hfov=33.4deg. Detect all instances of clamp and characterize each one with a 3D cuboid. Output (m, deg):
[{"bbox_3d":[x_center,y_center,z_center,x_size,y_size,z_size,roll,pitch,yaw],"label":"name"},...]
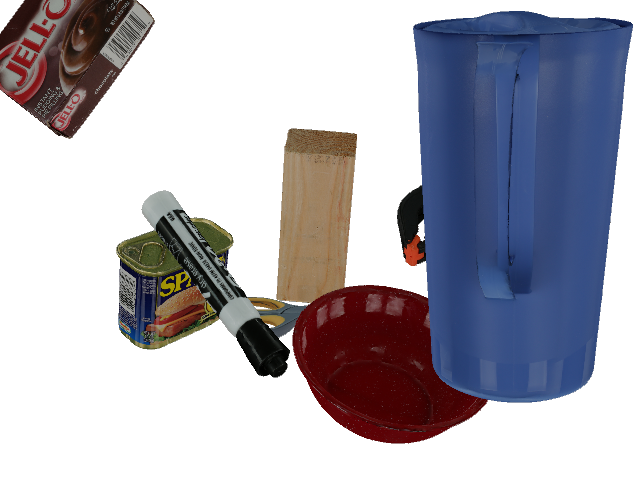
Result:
[{"bbox_3d":[0.123,-0.046,1.090,0.120,0.039,0.171,28,53,29],"label":"clamp"}]

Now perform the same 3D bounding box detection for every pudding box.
[{"bbox_3d":[-0.190,-0.145,0.795,0.090,0.113,0.039,35,-3,26],"label":"pudding box"}]

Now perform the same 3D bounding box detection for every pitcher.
[{"bbox_3d":[0.123,-0.021,0.681,0.149,0.243,0.145,-10,17,-27],"label":"pitcher"}]

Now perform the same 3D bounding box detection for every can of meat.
[{"bbox_3d":[-0.129,0.038,0.938,0.101,0.084,0.058,-22,42,-40],"label":"can of meat"}]

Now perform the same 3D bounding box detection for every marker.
[{"bbox_3d":[-0.052,0.021,0.531,0.020,0.020,0.121,0,42,-49],"label":"marker"}]

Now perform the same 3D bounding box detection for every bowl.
[{"bbox_3d":[0.053,0.108,0.846,0.162,0.055,0.162,8,36,-6],"label":"bowl"}]

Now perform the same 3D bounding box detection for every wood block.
[{"bbox_3d":[-0.006,-0.031,1.377,0.090,0.206,0.091,5,25,1],"label":"wood block"}]

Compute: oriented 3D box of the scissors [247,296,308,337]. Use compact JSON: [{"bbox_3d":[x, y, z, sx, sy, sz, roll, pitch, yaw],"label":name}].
[{"bbox_3d":[-0.011,0.089,1.194,0.201,0.016,0.096,4,22,-1],"label":"scissors"}]
